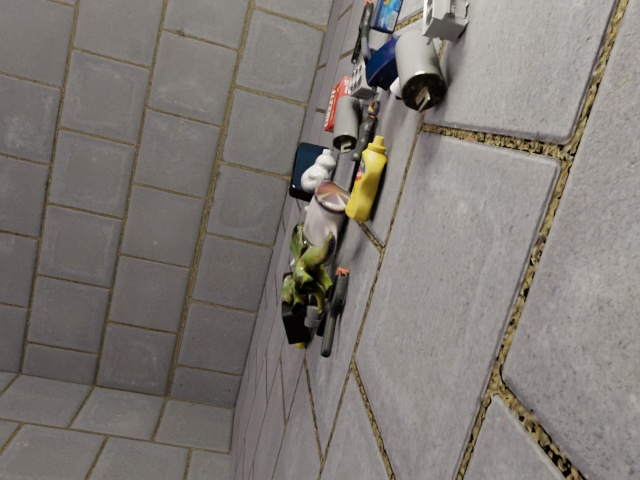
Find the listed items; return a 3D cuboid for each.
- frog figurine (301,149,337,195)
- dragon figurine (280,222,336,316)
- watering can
[{"bbox_3d":[-0.006,-0.238,1.803,0.139,0.123,0.157,-53,-31,-65],"label":"frog figurine"},{"bbox_3d":[-0.043,0.054,1.395,0.248,0.122,0.401,-115,33,-40],"label":"dragon figurine"},{"bbox_3d":[0.005,-0.076,1.510,0.355,0.104,0.220,-106,29,-54],"label":"watering can"}]
